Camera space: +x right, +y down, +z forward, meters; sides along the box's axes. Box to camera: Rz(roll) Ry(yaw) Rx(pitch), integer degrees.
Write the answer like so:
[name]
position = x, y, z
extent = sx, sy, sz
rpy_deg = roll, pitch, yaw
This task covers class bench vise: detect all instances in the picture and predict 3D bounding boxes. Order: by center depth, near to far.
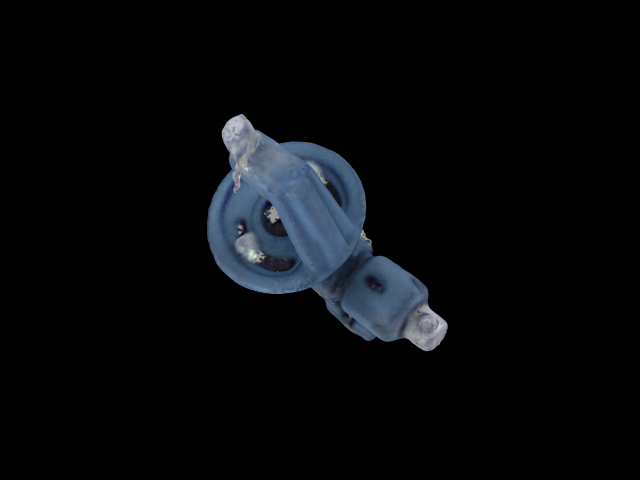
[bench vise]
position = 0.008, -0.009, 0.402
extent = 0.207, 0.220, 0.121
rpy_deg = 21, 79, 4
